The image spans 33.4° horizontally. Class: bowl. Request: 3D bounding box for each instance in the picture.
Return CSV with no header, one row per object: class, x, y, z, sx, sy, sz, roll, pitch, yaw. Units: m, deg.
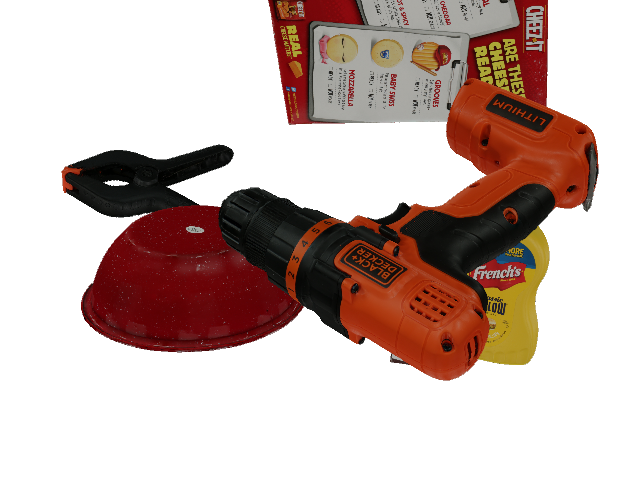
bowl,-0.090,0.017,0.756,0.162,0.055,0.162,0,24,0

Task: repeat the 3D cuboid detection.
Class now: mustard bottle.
mustard bottle,0.186,0.029,1.106,0.096,0.192,0.058,12,18,21

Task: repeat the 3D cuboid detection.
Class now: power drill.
power drill,0.057,-0.019,0.625,0.185,0.057,0.187,31,59,32

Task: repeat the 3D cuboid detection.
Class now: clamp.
clamp,-0.163,-0.061,1.050,0.171,0.039,0.120,12,41,-3

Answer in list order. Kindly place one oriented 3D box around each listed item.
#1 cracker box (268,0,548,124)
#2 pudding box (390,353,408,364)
cracker box,0.071,-0.178,0.847,0.214,0.164,0.072,0,40,11
pudding box,0.091,0.041,0.928,0.039,0.090,0.113,9,35,8
